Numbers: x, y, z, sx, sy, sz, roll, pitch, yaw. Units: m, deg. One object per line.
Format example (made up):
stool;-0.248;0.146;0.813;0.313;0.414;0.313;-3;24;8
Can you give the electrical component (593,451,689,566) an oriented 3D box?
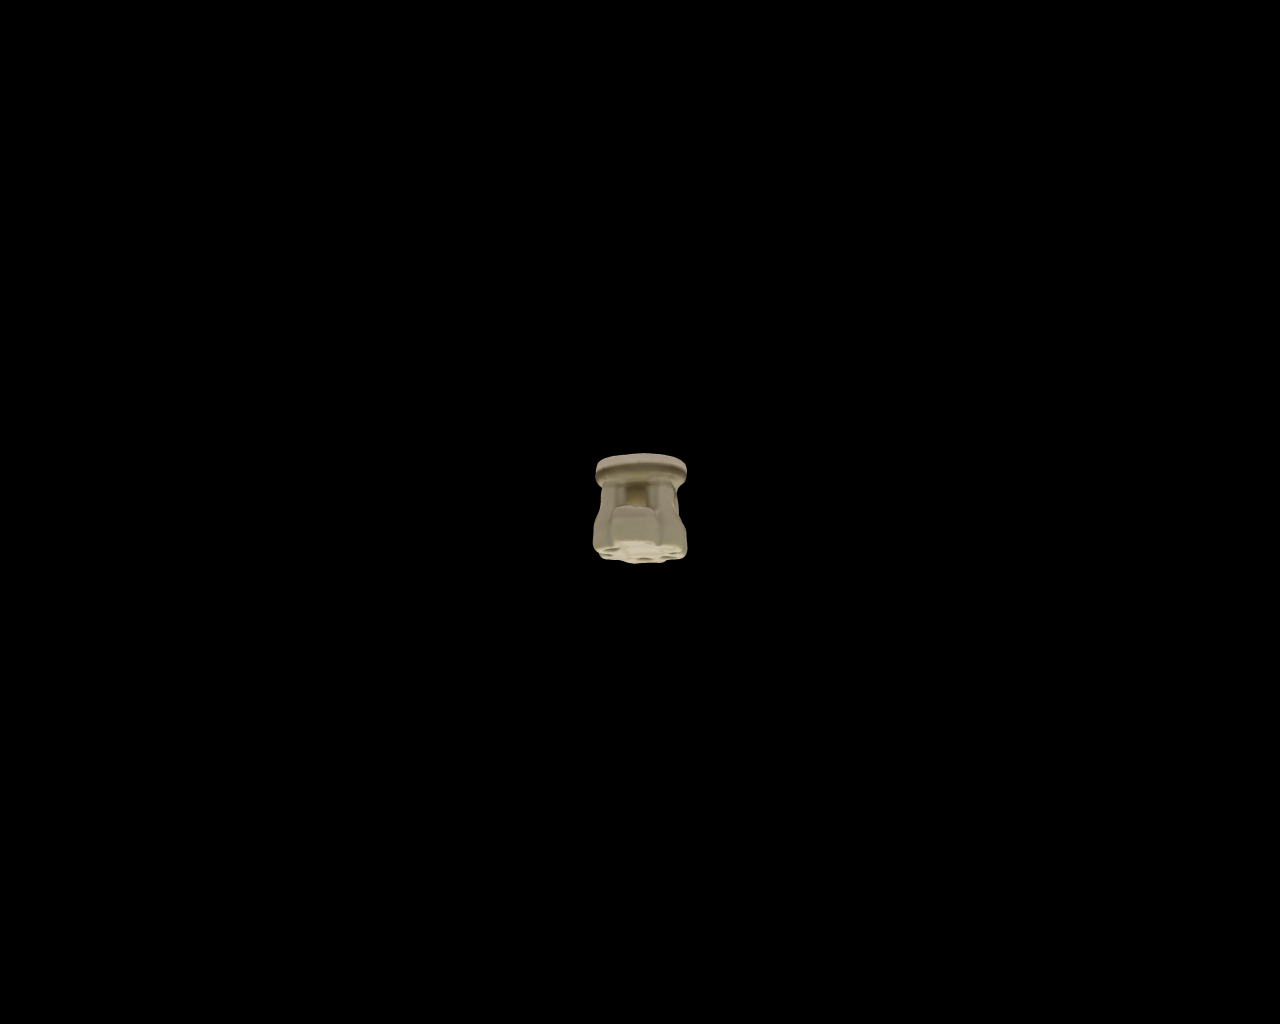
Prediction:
electrical component;0.001;-0.003;0.650;0.058;0.057;0.078;-2;-14;7
